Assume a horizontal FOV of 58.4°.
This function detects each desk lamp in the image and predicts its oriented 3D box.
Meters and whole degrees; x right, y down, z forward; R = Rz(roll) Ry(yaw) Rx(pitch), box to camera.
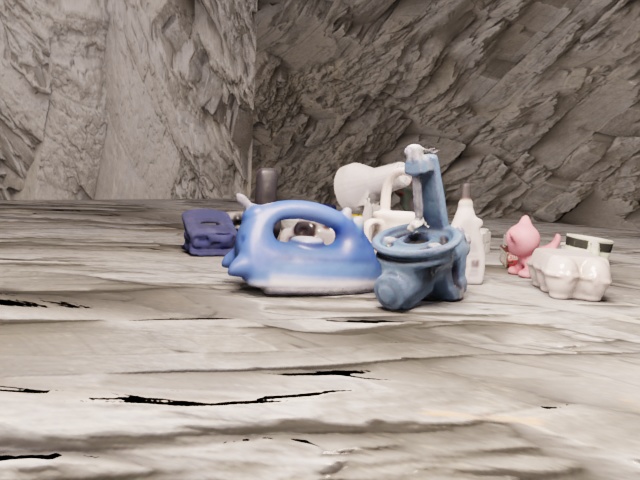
[{"bbox_3d":[0.133,-0.075,1.326,0.202,0.213,0.118,9,9,41],"label":"desk lamp"}]

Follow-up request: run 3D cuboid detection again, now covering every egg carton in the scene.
[{"bbox_3d":[0.408,0.054,0.942,0.107,0.069,0.150,3,6,4],"label":"egg carton"}]

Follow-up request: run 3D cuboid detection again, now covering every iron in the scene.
[{"bbox_3d":[-0.013,0.005,0.861,0.259,0.141,0.118,1,7,-17],"label":"iron"}]

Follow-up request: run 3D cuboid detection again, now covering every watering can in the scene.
[{"bbox_3d":[0.143,-0.027,0.981,0.100,0.194,0.173,7,7,31],"label":"watering can"}]

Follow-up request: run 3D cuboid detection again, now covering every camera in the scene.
[{"bbox_3d":[0.010,0.004,1.069,0.143,0.101,0.137,5,7,18],"label":"camera"}]

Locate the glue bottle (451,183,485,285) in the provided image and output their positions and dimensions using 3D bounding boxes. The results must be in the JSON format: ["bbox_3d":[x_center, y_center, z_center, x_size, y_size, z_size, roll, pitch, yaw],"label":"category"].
[{"bbox_3d":[0.248,-0.011,0.986,0.078,0.173,0.037,3,6,-3],"label":"glue bottle"}]

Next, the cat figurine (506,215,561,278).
[{"bbox_3d":[0.410,0.012,1.105,0.128,0.118,0.067,2,7,-13],"label":"cat figurine"}]

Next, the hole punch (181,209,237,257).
[{"bbox_3d":[-0.226,-0.016,1.183,0.109,0.091,0.100,0,7,-27],"label":"hole punch"}]

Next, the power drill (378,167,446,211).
[{"bbox_3d":[0.239,-0.097,1.600,0.228,0.208,0.076,8,8,40],"label":"power drill"}]

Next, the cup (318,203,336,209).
[{"bbox_3d":[0.006,-0.055,1.627,0.092,0.095,0.117,0,7,-27],"label":"cup"}]

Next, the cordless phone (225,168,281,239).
[{"bbox_3d":[-0.161,-0.074,1.309,0.148,0.185,0.094,0,7,-23],"label":"cordless phone"}]

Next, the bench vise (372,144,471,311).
[{"bbox_3d":[0.146,-0.021,0.812,0.121,0.220,0.208,6,7,22],"label":"bench vise"}]

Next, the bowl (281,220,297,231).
[{"bbox_3d":[-0.021,-0.019,1.385,0.167,0.075,0.167,3,6,0],"label":"bowl"}]

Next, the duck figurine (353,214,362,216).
[{"bbox_3d":[0.083,-0.050,1.660,0.105,0.086,0.077,-2,8,-37],"label":"duck figurine"}]
